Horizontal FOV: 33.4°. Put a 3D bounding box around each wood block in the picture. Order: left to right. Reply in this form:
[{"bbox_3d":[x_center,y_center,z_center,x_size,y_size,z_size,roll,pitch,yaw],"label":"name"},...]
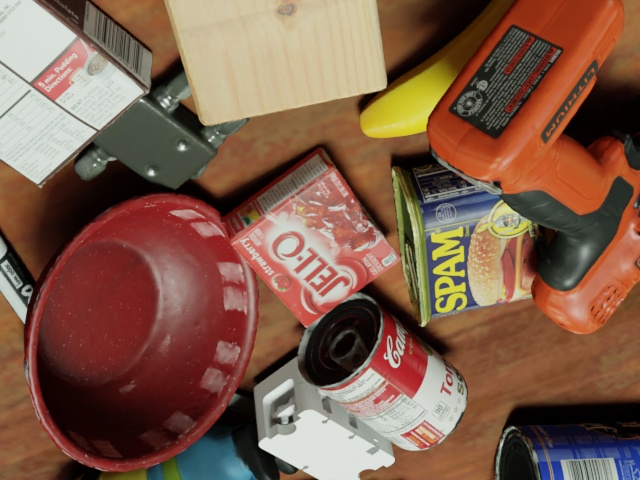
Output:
[{"bbox_3d":[-0.033,-0.162,0.447,0.091,0.090,0.206,-12,132,0],"label":"wood block"}]

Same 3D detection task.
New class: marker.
[{"bbox_3d":[-0.180,0.039,0.655,0.020,0.020,0.121,-16,132,5],"label":"marker"}]

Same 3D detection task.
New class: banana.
[{"bbox_3d":[0.091,-0.120,0.544,0.069,0.037,0.198,32,122,3],"label":"banana"}]

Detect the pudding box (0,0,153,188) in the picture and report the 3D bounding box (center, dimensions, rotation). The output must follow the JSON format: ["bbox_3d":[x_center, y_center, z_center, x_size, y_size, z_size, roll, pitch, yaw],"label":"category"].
[{"bbox_3d":[-0.153,-0.089,0.530,0.090,0.039,0.113,-36,126,23],"label":"pudding box"}]

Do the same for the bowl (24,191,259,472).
[{"bbox_3d":[-0.112,0.048,0.617,0.055,0.162,0.162,14,150,42],"label":"bowl"}]

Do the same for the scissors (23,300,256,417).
[{"bbox_3d":[-0.092,0.077,0.703,0.201,0.016,0.096,9,115,-32],"label":"scissors"}]

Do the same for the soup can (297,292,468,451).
[{"bbox_3d":[0.043,0.089,0.702,0.069,0.068,0.102,-34,128,21],"label":"soup can"}]

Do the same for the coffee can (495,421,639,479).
[{"bbox_3d":[0.213,0.187,0.794,0.140,0.103,0.103,-1,132,-8],"label":"coffee can"}]

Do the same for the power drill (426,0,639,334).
[{"bbox_3d":[0.149,-0.054,0.545,0.184,0.057,0.187,-54,135,1],"label":"power drill"}]

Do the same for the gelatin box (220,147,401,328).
[{"bbox_3d":[-0.004,0.001,0.629,0.073,0.030,0.089,-35,129,3],"label":"gelatin box"}]

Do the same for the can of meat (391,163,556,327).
[{"bbox_3d":[0.092,-0.003,0.634,0.084,0.057,0.102,-12,133,-2],"label":"can of meat"}]
